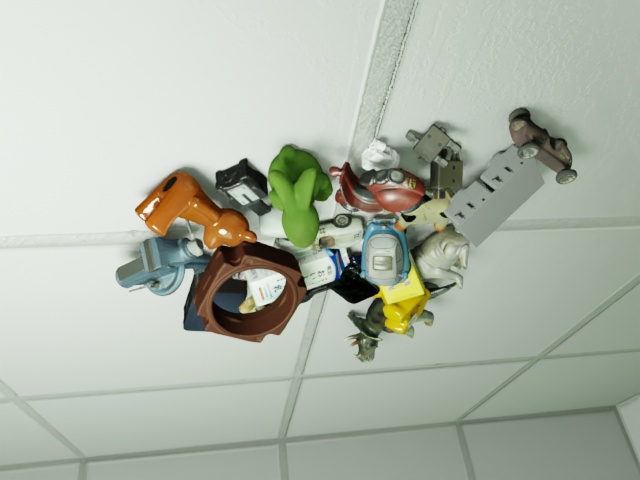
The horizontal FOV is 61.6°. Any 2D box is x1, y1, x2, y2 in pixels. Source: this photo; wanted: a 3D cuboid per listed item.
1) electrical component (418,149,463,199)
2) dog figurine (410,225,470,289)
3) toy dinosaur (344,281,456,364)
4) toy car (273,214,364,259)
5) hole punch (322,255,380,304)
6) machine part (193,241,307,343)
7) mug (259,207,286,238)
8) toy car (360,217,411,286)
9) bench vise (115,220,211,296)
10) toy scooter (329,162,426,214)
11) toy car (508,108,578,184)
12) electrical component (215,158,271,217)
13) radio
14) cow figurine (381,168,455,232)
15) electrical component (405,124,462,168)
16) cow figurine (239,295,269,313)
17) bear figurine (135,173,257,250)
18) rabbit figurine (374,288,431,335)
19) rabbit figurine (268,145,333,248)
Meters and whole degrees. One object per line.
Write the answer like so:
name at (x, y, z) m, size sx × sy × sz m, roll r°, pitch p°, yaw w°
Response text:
electrical component at (0.227, -0.128, 1.010) m, size 0.078 × 0.102 × 0.045 m, roll -11°, pitch -168°, yaw -30°
dog figurine at (0.247, 0.025, 1.265) m, size 0.191 × 0.121 × 0.172 m, roll 7°, pitch 115°, yaw 7°
toy dinosaur at (0.205, 0.195, 1.501) m, size 0.192 × 0.131 × 0.404 m, roll 7°, pitch 139°, yaw -23°
toy car at (-0.002, -0.004, 1.172) m, size 0.202 × 0.056 × 0.073 m, roll -14°, pitch 148°, yaw -4°
hole punch at (0.083, 0.083, 1.325) m, size 0.115 × 0.092 × 0.142 m, roll 37°, pitch 140°, yaw -25°
machine part at (-0.144, 0.108, 1.116) m, size 0.201 × 0.087 × 0.201 m, roll 20°, pitch 112°, yaw -29°
mug at (-0.066, -0.042, 1.103) m, size 0.107 × 0.080 × 0.109 m, roll -6°, pitch -174°, yaw 11°
toy car at (0.141, 0.037, 1.154) m, size 0.109 × 0.103 × 0.161 m, roll 2°, pitch 113°, yaw 10°
bench vise at (-0.303, 0.045, 1.147) m, size 0.224 × 0.129 × 0.240 m, roll -34°, pitch 161°, yaw 20°
toy scooter at (0.091, -0.098, 0.967) m, size 0.184 × 0.075 × 0.135 m, roll -2°, pitch 153°, yaw 35°
toy car at (0.415, -0.170, 0.985) m, size 0.202 × 0.089 × 0.053 m, roll 20°, pitch 142°, yaw -35°
electrical component at (-0.135, -0.095, 1.018) m, size 0.075 × 0.048 × 0.119 m, roll -23°, pitch 146°, yaw 23°
radio at (-0.271, 0.158, 1.368) m, size 0.131 × 0.073 × 0.229 m, roll 6°, pitch 144°, yaw -19°
cow figurine at (0.192, -0.078, 1.085) m, size 0.195 × 0.085 × 0.127 m, roll 2°, pitch 145°, yaw -22°
electrical component at (0.201, -0.174, 0.961) m, size 0.094 × 0.021 × 0.063 m, roll 38°, pitch 110°, yaw 1°
cow figurine at (-0.122, 0.156, 1.308) m, size 0.068 × 0.098 × 0.167 m, roll -43°, pitch 174°, yaw 38°
bear figurine at (-0.225, -0.032, 1.009) m, size 0.132 × 0.120 × 0.195 m, roll -49°, pitch 127°, yaw -7°
rabbit figurine at (0.182, 0.128, 1.366) m, size 0.162 × 0.173 × 0.121 m, roll -54°, pitch 147°, yaw -11°
rabbit figurine at (-0.031, -0.075, 0.958) m, size 0.121 × 0.170 × 0.159 m, roll -8°, pitch 149°, yaw -1°
